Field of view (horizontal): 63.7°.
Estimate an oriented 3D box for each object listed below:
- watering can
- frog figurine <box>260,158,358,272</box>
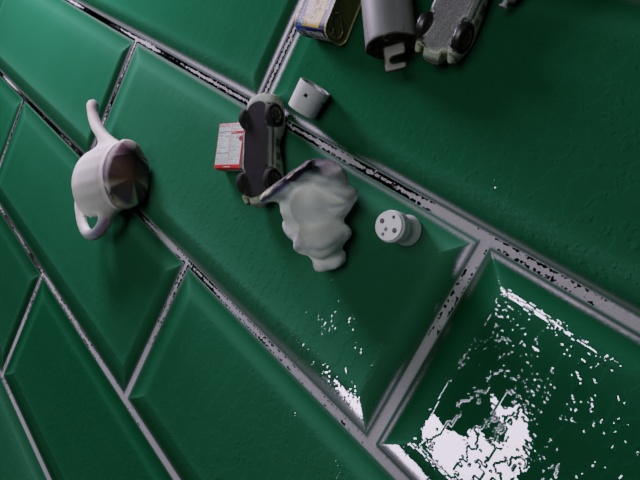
[{"bbox_3d":[-0.483,-0.175,1.158,0.223,0.103,0.351,-8,77,36],"label":"watering can"},{"bbox_3d":[0.002,-0.040,0.786,0.136,0.124,0.158,-33,100,20],"label":"frog figurine"}]
